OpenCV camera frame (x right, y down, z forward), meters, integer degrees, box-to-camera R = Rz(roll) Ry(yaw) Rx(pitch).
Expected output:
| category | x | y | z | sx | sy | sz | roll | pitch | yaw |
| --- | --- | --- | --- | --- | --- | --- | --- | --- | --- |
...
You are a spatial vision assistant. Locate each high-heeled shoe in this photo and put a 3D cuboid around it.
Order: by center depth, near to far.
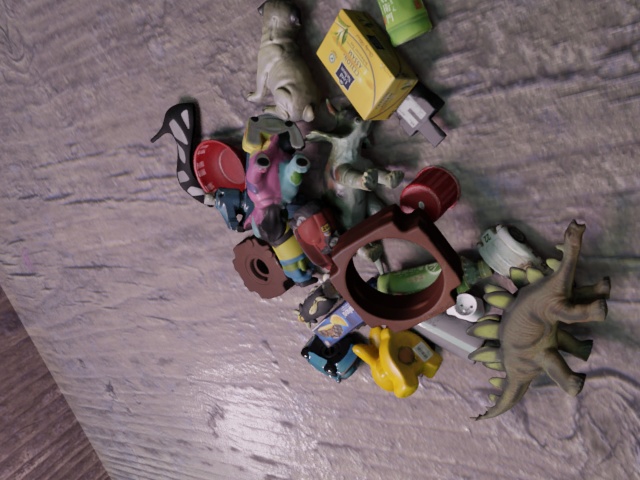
| category | x | y | z | sx | sy | sz | roll | pitch | yaw |
| --- | --- | --- | --- | --- | --- | --- | --- | --- | --- |
| high-heeled shoe | -0.295 | -0.205 | 1.297 | 0.145 | 0.086 | 0.248 | -32 | 115 | 13 |

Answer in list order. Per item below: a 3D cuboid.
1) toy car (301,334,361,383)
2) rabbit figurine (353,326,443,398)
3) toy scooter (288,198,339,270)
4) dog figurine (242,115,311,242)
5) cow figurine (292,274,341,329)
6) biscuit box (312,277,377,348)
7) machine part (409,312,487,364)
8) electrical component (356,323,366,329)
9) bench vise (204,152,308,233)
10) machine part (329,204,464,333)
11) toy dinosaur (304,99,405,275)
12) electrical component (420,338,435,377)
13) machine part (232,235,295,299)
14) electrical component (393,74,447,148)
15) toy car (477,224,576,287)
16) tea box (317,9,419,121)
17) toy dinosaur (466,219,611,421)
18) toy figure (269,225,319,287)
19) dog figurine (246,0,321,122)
| category | x | y | z | sx | sy | sz | roll | pitch | yaw |
| --- | --- | --- | --- | --- | --- | --- | --- | --- | --- |
| toy car | 0.036 | 0.289 | 1.301 | 0.162 | 0.109 | 0.102 | 9 | 139 | 42 |
| rabbit figurine | 0.146 | 0.260 | 1.119 | 0.162 | 0.122 | 0.173 | 39 | 150 | 16 |
| toy scooter | -0.002 | -0.003 | 1.065 | 0.135 | 0.075 | 0.184 | 58 | 164 | 2 |
| dog figurine | -0.098 | -0.106 | 1.038 | 0.219 | 0.108 | 0.192 | 110 | 151 | -50 |
| cow figurine | -0.012 | 0.158 | 1.259 | 0.068 | 0.098 | 0.167 | 41 | 132 | 1 |
| biscuit box | 0.068 | 0.163 | 1.196 | 0.059 | 0.063 | 0.202 | 48 | 130 | 4 |
| machine part | 0.251 | 0.178 | 1.089 | 0.243 | 0.079 | 0.079 | 28 | 129 | 22 |
| electrical component | 0.091 | 0.164 | 1.238 | 0.063 | 0.021 | 0.094 | 39 | 132 | 12 |
| bench vise | -0.134 | -0.136 | 1.138 | 0.224 | 0.129 | 0.240 | 3 | 94 | -5 |
| machine part | 0.135 | 0.051 | 0.959 | 0.201 | 0.087 | 0.201 | -33 | 107 | 25 |
| toy dinosaur | 0.061 | -0.089 | 1.057 | 0.192 | 0.131 | 0.404 | 36 | 141 | 36 |
| electrical component | 0.191 | 0.235 | 1.182 | 0.115 | 0.058 | 0.134 | 26 | 128 | 25 |
| machine part | -0.138 | 0.064 | 1.327 | 0.180 | 0.056 | 0.179 | 19 | 127 | 27 |
| electrical component | 0.177 | -0.219 | 0.933 | 0.119 | 0.048 | 0.075 | 44 | 133 | 6 |
| toy car | 0.367 | 0.054 | 0.946 | 0.202 | 0.056 | 0.073 | 43 | 133 | 7 |
| tea box | 0.078 | -0.297 | 0.914 | 0.170 | 0.068 | 0.098 | 57 | 135 | 21 |
| toy dinosaur | 0.361 | 0.172 | 0.925 | 0.199 | 0.105 | 0.470 | 19 | 122 | 27 |
| toy figure | -0.063 | 0.024 | 1.225 | 0.082 | 0.089 | 0.180 | -9 | 108 | 32 |
| dog figurine | -0.052 | -0.329 | 0.982 | 0.173 | 0.121 | 0.190 | 32 | 130 | 26 |
